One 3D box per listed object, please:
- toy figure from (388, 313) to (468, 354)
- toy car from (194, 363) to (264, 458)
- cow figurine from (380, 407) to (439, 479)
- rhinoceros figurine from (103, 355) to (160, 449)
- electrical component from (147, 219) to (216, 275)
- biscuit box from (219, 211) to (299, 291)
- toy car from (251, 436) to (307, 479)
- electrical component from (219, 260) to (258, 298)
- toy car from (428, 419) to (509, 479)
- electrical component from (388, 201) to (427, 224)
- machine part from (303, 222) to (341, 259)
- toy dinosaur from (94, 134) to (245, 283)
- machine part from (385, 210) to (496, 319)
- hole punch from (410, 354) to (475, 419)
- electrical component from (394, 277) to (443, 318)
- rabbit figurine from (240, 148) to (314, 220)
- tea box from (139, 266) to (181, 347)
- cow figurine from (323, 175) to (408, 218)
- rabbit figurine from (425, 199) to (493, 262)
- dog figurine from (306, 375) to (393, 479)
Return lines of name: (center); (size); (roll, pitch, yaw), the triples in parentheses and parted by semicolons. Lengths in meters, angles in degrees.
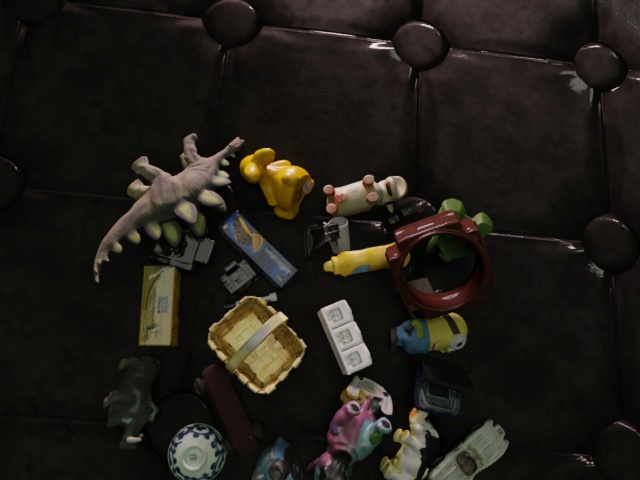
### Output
toy figure: (0.244, 0.210, 1.210); (0.180, 0.082, 0.089); (-2, 77, -3)
toy car: (-0.194, 0.361, 1.146); (0.089, 0.053, 0.202); (-23, 80, -30)
cow figurine: (0.206, 0.446, 1.155); (0.098, 0.068, 0.167); (32, 79, -3)
rhinoceros figurine: (-0.391, 0.336, 1.128); (0.112, 0.073, 0.190); (14, 73, -13)
electrical component: (-0.308, 0.013, 1.218); (0.134, 0.058, 0.115); (15, 77, -1)
biscuit box: (-0.139, 0.027, 1.228); (0.203, 0.059, 0.063); (44, 76, 6)
toy car: (-0.086, 0.498, 1.106); (0.103, 0.109, 0.161); (-25, 91, 11)
electrical component: (-0.179, 0.082, 1.181); (0.075, 0.119, 0.048); (-38, 82, -15)
toy car: (0.323, 0.473, 1.165); (0.202, 0.056, 0.073); (-35, 82, -12)
electrical component: (0.208, -0.064, 1.281); (0.094, 0.063, 0.021); (-22, 79, -9)
machine part: (-0.002, -0.004, 1.212); (0.039, 0.139, 0.084); (14, 72, -26)
toy dinosaur: (-0.326, -0.091, 1.171); (0.199, 0.105, 0.471); (40, 60, 14)
machine part: (0.254, 0.054, 1.140); (0.201, 0.087, 0.201); (-20, 109, 9)
hole punch: (0.264, 0.320, 1.177); (0.142, 0.116, 0.092); (12, 107, -3)
electrical component: (0.233, 0.133, 1.249); (0.102, 0.045, 0.078); (-18, 50, -12)
rabbit figurine: (-0.120, -0.141, 1.239); (0.173, 0.162, 0.122); (31, 87, 20)
tea box: (-0.343, 0.146, 1.161); (0.068, 0.098, 0.169); (0, 78, -5)
cow figurine: (0.112, -0.100, 1.264); (0.195, 0.127, 0.085); (-15, 77, 6)
rabbit figurine: (0.317, -0.026, 1.249); (0.121, 0.170, 0.159); (16, 117, 0)
dog figurine: (0.057, 0.420, 1.136); (0.108, 0.191, 0.219); (29, 110, -1)
